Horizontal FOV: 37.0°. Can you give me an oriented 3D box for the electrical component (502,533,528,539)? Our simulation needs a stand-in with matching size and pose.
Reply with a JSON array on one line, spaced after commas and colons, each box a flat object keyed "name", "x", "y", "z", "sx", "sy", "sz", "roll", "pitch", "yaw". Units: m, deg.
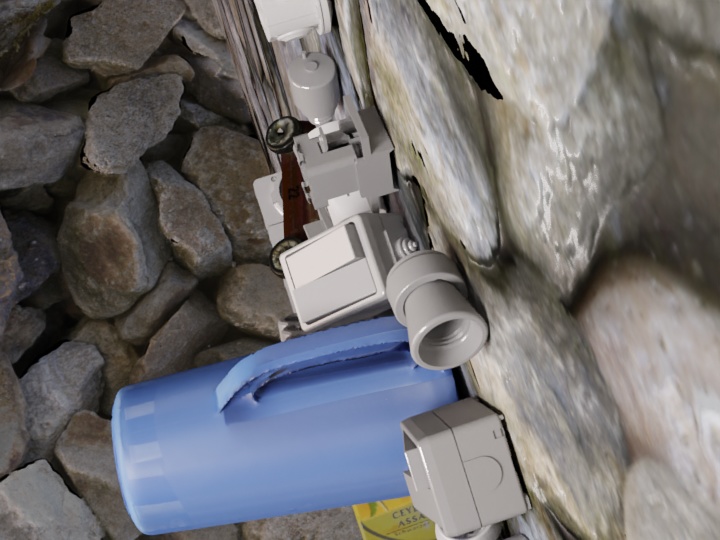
[{"name": "electrical component", "x": 0.101, "y": 0.221, "z": 0.687, "sx": 0.099, "sy": 0.064, "sz": 0.099, "roll": -15, "pitch": -90, "yaw": -81}]

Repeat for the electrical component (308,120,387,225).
[{"name": "electrical component", "x": -0.010, "y": -0.078, "z": 0.825, "sx": 0.079, "sy": 0.044, "sz": 0.077, "roll": 95, "pitch": 157, "yaw": -77}]

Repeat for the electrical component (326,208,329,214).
[{"name": "electrical component", "x": -0.018, "y": -0.076, "z": 0.942, "sx": 0.063, "sy": 0.042, "sz": 0.081, "roll": -109, "pitch": 4, "yaw": -57}]

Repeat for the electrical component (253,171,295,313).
[{"name": "electrical component", "x": -0.045, "y": -0.031, "z": 1.104, "sx": 0.061, "sy": 0.089, "sz": 0.150, "roll": 113, "pitch": 139, "yaw": -82}]

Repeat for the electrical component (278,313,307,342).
[{"name": "electrical component", "x": -0.039, "y": 0.084, "z": 0.960, "sx": 0.138, "sy": 0.052, "sz": 0.073, "roll": -133, "pitch": 33, "yaw": -79}]

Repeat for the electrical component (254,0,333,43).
[{"name": "electrical component", "x": -0.053, "y": -0.210, "z": 0.799, "sx": 0.080, "sy": 0.051, "sz": 0.080, "roll": 162, "pitch": 90, "yaw": -85}]

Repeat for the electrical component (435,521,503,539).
[{"name": "electrical component", "x": 0.081, "y": 0.190, "z": 0.764, "sx": 0.066, "sy": 0.048, "sz": 0.055, "roll": -114, "pitch": 1, "yaw": -50}]

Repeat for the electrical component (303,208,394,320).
[{"name": "electrical component", "x": 0.000, "y": 0.000, "z": 0.878, "sx": 0.121, "sy": 0.063, "sz": 0.078, "roll": -116, "pitch": 9, "yaw": -58}]

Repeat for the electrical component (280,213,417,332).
[{"name": "electrical component", "x": -0.003, "y": 0.000, "z": 0.758, "sx": 0.061, "sy": 0.096, "sz": 0.061, "roll": -4, "pitch": -108, "yaw": -53}]

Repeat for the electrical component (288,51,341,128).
[{"name": "electrical component", "x": -0.036, "y": -0.146, "z": 0.895, "sx": 0.078, "sy": 0.040, "sz": 0.040, "roll": 80, "pitch": 171, "yaw": -58}]

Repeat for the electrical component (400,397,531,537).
[{"name": "electrical component", "x": 0.059, "y": 0.120, "z": 0.670, "sx": 0.096, "sy": 0.061, "sz": 0.061, "roll": -169, "pitch": 62, "yaw": -84}]

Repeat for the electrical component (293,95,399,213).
[{"name": "electrical component", "x": -0.011, "y": -0.074, "z": 0.738, "sx": 0.081, "sy": 0.064, "sz": 0.042, "roll": 79, "pitch": 173, "yaw": -54}]

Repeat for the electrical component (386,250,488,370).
[{"name": "electrical component", "x": 0.042, "y": 0.022, "z": 0.604, "sx": 0.045, "sy": 0.045, "sz": 0.055, "roll": 77, "pitch": 173, "yaw": -45}]
